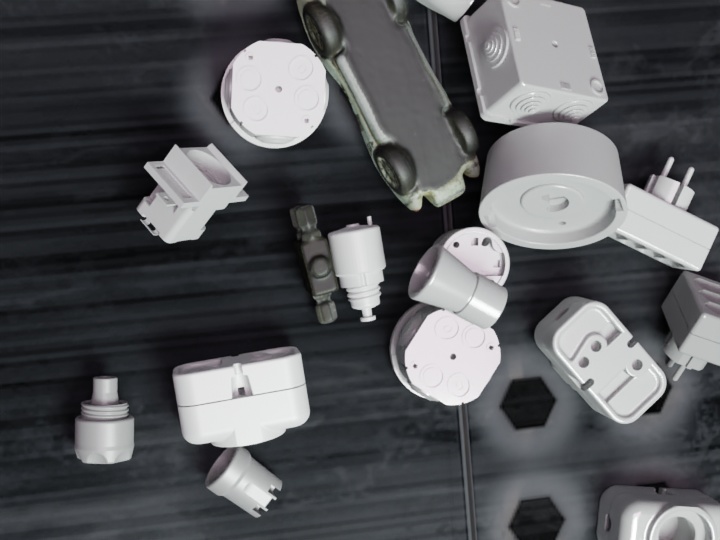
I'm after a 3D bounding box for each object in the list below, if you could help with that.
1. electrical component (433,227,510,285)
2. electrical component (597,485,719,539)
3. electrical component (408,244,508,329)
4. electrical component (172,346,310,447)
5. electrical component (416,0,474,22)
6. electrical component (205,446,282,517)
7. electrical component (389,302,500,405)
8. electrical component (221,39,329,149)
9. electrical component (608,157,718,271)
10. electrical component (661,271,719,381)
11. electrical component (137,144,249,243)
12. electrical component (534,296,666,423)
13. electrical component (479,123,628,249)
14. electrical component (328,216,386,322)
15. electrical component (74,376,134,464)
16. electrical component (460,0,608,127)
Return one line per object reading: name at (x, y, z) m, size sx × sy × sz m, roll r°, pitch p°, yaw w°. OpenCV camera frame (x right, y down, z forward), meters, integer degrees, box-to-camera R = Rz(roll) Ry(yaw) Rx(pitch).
electrical component at (0.082, -0.006, 0.827) m, size 0.055 × 0.047 × 0.055 m, roll -1°, pitch 94°, yaw -9°
electrical component at (0.246, 0.207, 0.860) m, size 0.095 × 0.059 × 0.053 m, roll 5°, pitch 93°, yaw -9°
electrical component at (0.074, 0.015, 0.782) m, size 0.065 × 0.044 × 0.044 m, roll 28°, pitch 89°, yaw -15°
electrical component at (-0.088, 0.096, 0.805) m, size 0.095 × 0.054 × 0.059 m, roll -9°, pitch 95°, yaw -8°
electrical component at (0.064, -0.242, 0.811) m, size 0.077 × 0.043 × 0.079 m, roll 34°, pitch 88°, yaw -9°
electrical component at (-0.088, 0.160, 0.817) m, size 0.046 × 0.040 × 0.040 m, roll 39°, pitch 87°, yaw -15°
electrical component at (0.066, 0.063, 0.827) m, size 0.080 × 0.051 × 0.080 m, roll -1°, pitch 94°, yaw -9°
electrical component at (-0.062, -0.131, 0.795) m, size 0.080 × 0.051 × 0.080 m, roll -1°, pitch 94°, yaw -9°
electrical component at (0.239, -0.051, 0.848) m, size 0.083 × 0.047 × 0.075 m, roll 25°, pitch 90°, yaw -9°
electrical component at (0.266, 0.053, 0.854) m, size 0.047 × 0.065 × 0.076 m, roll 19°, pitch 120°, yaw -9°
electrical component at (-0.124, -0.054, 0.780) m, size 0.042 × 0.081 × 0.063 m, roll 47°, pitch 114°, yaw 15°
electrical component at (0.185, 0.068, 0.841) m, size 0.054 × 0.059 × 0.095 m, roll -42°, pitch 98°, yaw -4°
electrical component at (0.144, -0.067, 0.805) m, size 0.108 × 0.108 × 0.060 m, roll 10°, pitch 62°, yaw -9°
electrical component at (0.000, 0.000, 0.819) m, size 0.040 × 0.040 × 0.078 m, roll -10°, pitch 95°, yaw -8°
electrical component at (-0.189, 0.110, 0.796) m, size 0.043 × 0.043 × 0.062 m, roll 1°, pitch 92°, yaw -9°
electrical component at (0.130, -0.154, 0.795) m, size 0.100 × 0.048 × 0.099 m, roll 4°, pitch 65°, yaw -31°
